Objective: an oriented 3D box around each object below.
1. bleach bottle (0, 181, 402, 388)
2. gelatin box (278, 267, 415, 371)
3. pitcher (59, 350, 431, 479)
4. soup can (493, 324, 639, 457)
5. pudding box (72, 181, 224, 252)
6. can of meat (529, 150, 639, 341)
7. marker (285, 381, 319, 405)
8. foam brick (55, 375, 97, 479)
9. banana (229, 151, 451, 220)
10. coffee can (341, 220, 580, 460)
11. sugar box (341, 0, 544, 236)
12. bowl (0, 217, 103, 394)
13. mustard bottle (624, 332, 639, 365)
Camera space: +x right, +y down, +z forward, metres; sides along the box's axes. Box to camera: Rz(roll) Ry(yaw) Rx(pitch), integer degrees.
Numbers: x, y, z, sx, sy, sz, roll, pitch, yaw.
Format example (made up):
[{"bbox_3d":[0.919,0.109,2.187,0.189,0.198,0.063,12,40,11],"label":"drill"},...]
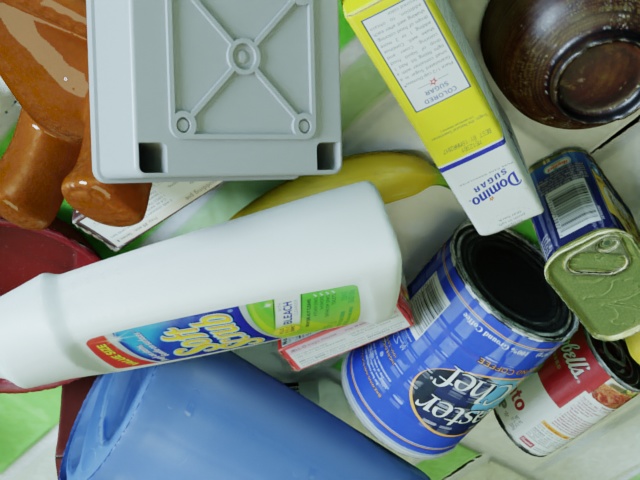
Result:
[{"bbox_3d":[-0.082,0.037,0.611,0.250,0.068,0.102,-15,156,-8],"label":"bleach bottle"},{"bbox_3d":[0.013,0.039,0.710,0.089,0.073,0.030,-24,133,16],"label":"gelatin box"},{"bbox_3d":[-0.046,0.166,0.718,0.242,0.145,0.149,32,113,-19],"label":"pitcher"},{"bbox_3d":[0.189,0.112,0.809,0.068,0.068,0.102,26,127,-29],"label":"soup can"},{"bbox_3d":[-0.084,-0.058,0.590,0.114,0.090,0.039,-33,130,23],"label":"pudding box"},{"bbox_3d":[0.176,0.002,0.687,0.057,0.084,0.102,-29,131,20],"label":"can of meat"},{"bbox_3d":[-0.061,0.121,0.820,0.121,0.020,0.020,-3,135,-5],"label":"marker"},{"bbox_3d":[-0.165,0.142,0.786,0.053,0.078,0.051,0,133,-8],"label":"foam brick"},{"bbox_3d":[-0.009,-0.012,0.683,0.198,0.037,0.069,-23,133,15],"label":"banana"},{"bbox_3d":[0.093,0.070,0.731,0.102,0.103,0.140,19,129,-24],"label":"coffee can"},{"bbox_3d":[0.063,-0.090,0.577,0.048,0.093,0.176,-23,132,13],"label":"sugar box"},{"bbox_3d":[-0.203,0.028,0.684,0.162,0.055,0.162,-4,135,-4],"label":"bowl"},{"bbox_3d":[0.314,0.033,0.755,0.096,0.058,0.192,26,125,-28],"label":"mustard bottle"}]
